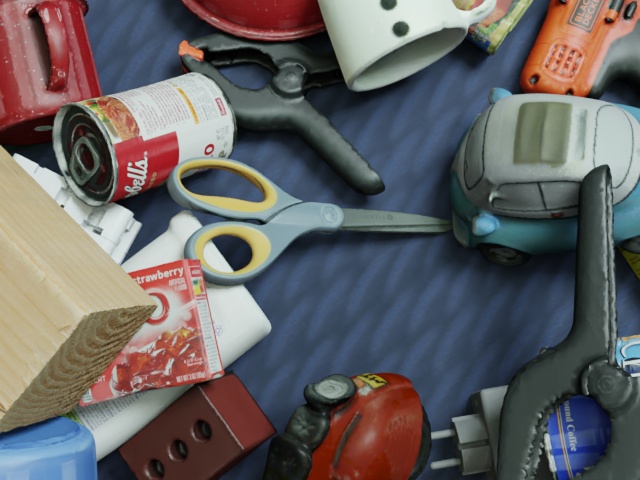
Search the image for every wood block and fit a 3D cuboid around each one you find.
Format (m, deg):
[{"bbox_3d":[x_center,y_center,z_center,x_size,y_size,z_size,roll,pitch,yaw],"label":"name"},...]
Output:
[{"bbox_3d":[-0.205,0.001,0.608,0.206,0.090,0.091,44,101,12],"label":"wood block"}]

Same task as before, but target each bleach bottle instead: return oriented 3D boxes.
[{"bbox_3d":[-0.159,0.092,0.696,0.251,0.068,0.102,-35,81,-4],"label":"bleach bottle"}]

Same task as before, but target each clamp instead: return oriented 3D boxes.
[{"bbox_3d":[-0.017,-0.096,0.741,0.171,0.039,0.120,7,66,3],"label":"clamp"},{"bbox_3d":[0.159,0.071,0.597,0.210,0.036,0.165,-50,62,11],"label":"clamp"}]

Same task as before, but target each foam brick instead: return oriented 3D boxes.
[{"bbox_3d":[-0.078,0.128,0.678,0.078,0.051,0.053,-42,78,20],"label":"foam brick"}]

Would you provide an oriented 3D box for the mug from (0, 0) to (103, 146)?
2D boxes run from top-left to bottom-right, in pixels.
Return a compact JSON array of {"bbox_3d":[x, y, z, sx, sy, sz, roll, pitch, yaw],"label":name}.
[{"bbox_3d":[-0.188,-0.116,0.712,0.093,0.117,0.081,-12,84,-31],"label":"mug"}]

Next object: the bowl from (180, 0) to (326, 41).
[{"bbox_3d":[-0.033,-0.221,0.742,0.162,0.055,0.162,1,67,-2],"label":"bowl"}]

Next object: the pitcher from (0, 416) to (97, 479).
[{"bbox_3d":[-0.175,0.228,0.603,0.149,0.145,0.243,1,92,-5],"label":"pitcher"}]

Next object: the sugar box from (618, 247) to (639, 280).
[{"bbox_3d":[0.278,0.037,0.710,0.093,0.048,0.176,-32,79,-4],"label":"sugar box"}]

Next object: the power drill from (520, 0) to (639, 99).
[{"bbox_3d":[0.254,-0.149,0.742,0.188,0.057,0.184,25,84,8],"label":"power drill"}]

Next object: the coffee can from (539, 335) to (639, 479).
[{"bbox_3d":[0.213,0.106,0.646,0.140,0.102,0.103,-11,78,21],"label":"coffee can"}]

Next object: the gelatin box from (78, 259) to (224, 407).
[{"bbox_3d":[-0.109,0.056,0.642,0.089,0.030,0.073,-13,86,14],"label":"gelatin box"}]

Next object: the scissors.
[{"bbox_3d":[-0.005,0.001,0.694,0.201,0.016,0.096,17,60,-15],"label":"scissors"}]

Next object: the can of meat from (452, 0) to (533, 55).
[{"bbox_3d":[0.114,-0.191,0.740,0.084,0.057,0.102,35,104,4],"label":"can of meat"}]

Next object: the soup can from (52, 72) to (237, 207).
[{"bbox_3d":[-0.114,-0.068,0.701,0.102,0.069,0.068,-23,77,-40],"label":"soup can"}]
